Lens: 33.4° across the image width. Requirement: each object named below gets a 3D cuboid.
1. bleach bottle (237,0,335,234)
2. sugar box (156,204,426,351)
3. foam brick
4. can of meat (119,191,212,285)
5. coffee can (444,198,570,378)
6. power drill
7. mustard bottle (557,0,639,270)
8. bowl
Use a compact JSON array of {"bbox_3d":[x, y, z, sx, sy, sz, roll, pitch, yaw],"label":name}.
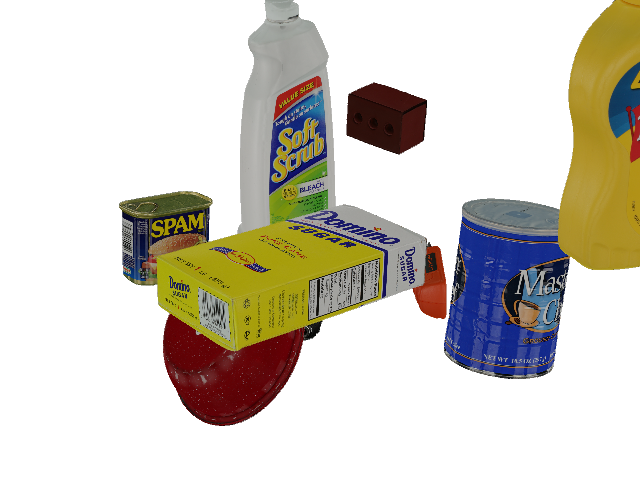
[{"bbox_3d":[-0.038,-0.111,1.037,0.102,0.251,0.068,-16,31,-22],"label":"bleach bottle"},{"bbox_3d":[-0.018,0.021,0.760,0.175,0.048,0.093,-20,31,-36],"label":"sugar box"},{"bbox_3d":[0.074,-0.139,1.208,0.078,0.053,0.051,23,36,33],"label":"foam brick"},{"bbox_3d":[-0.170,-0.003,1.180,0.101,0.084,0.058,-12,24,-39],"label":"can of meat"},{"bbox_3d":[0.172,0.042,0.976,0.103,0.140,0.103,5,16,-2],"label":"coffee can"},{"bbox_3d":[0.051,0.057,1.241,0.187,0.057,0.184,0,28,3],"label":"power drill"},{"bbox_3d":[0.191,-0.081,0.627,0.096,0.192,0.058,-13,29,-18],"label":"mustard bottle"},{"bbox_3d":[-0.094,0.087,0.989,0.162,0.162,0.055,0,-21,40],"label":"bowl"}]
